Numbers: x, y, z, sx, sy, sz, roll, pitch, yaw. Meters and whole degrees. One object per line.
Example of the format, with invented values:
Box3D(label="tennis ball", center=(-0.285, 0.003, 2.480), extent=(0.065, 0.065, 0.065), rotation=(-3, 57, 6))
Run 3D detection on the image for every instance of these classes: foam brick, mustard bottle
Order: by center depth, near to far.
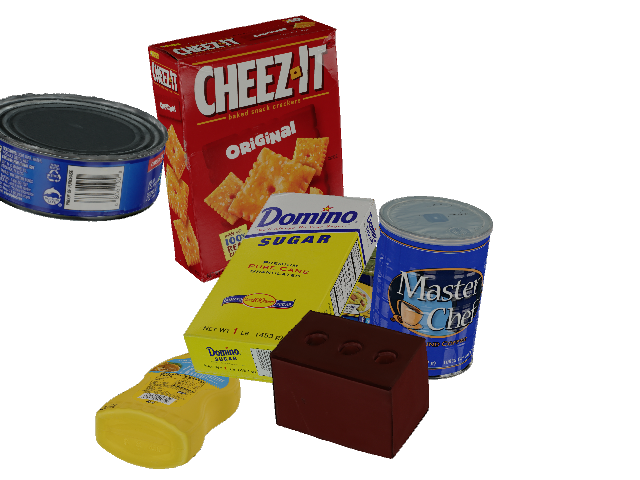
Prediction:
Box3D(label="foam brick", center=(0.017, 0.082, 0.614), extent=(0.078, 0.051, 0.052), rotation=(12, 31, 24))
Box3D(label="mustard bottle", center=(-0.132, 0.152, 1.036), extent=(0.096, 0.058, 0.191), rotation=(8, 18, 17))

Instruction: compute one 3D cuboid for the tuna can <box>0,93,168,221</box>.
Box3D(label="tuna can", center=(-0.117, -0.041, 0.509), extent=(0.086, 0.034, 0.086), rotation=(10, 23, -4))

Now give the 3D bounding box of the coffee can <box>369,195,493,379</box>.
Box3D(label="coffee can", center=(0.099, 0.042, 0.985), extent=(0.103, 0.140, 0.103), rotation=(4, 23, -2))

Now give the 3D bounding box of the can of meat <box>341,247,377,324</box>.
Box3D(label="can of meat", center=(0.035, 0.051, 1.180), extent=(0.102, 0.084, 0.057), rotation=(15, 28, 26))

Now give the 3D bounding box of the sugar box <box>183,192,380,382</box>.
Box3D(label="sugar box", center=(-0.024, 0.031, 0.812), extent=(0.093, 0.048, 0.176), rotation=(5, 42, 21))

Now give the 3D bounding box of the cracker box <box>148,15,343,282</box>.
Box3D(label="cracker box", center=(-0.062, -0.086, 0.996), extent=(0.163, 0.214, 0.072), rotation=(-18, 29, -28))
